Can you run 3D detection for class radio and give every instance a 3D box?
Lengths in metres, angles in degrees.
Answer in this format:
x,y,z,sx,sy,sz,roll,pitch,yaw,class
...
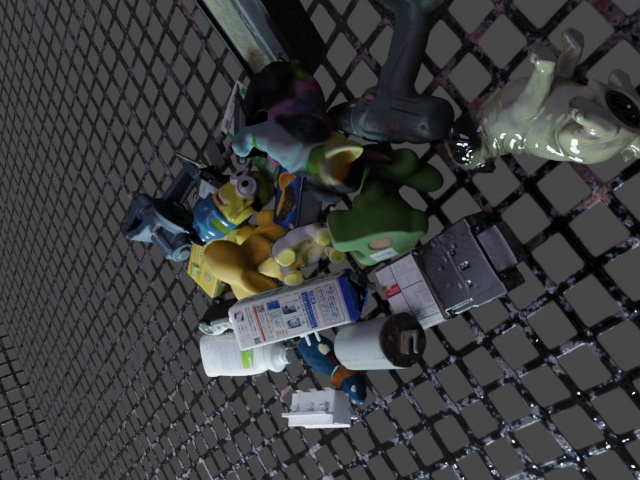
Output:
x,y,z,sx,sy,sz,roll,pitch,yaw,class
-0.094,-0.335,0.806,0.131,0.073,0.229,10,152,40,radio

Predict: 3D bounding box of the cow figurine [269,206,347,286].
x,y,z,sx,sy,sz,roll,pitch,yaw,class
0.000,-0.002,0.868,0.068,0.167,0.098,65,173,-26,cow figurine

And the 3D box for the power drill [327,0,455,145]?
x,y,z,sx,sy,sz,roll,pitch,yaw,class
0.090,-0.235,0.739,0.232,0.086,0.207,32,118,47,power drill

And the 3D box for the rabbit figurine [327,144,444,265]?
x,y,z,sx,sy,sz,roll,pitch,yaw,class
0.084,-0.072,0.764,0.159,0.121,0.170,-26,59,34,rabbit figurine

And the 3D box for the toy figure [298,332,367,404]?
x,y,z,sx,sy,sz,roll,pitch,yaw,class
0.028,0.222,0.942,0.155,0.064,0.058,38,87,25,toy figure

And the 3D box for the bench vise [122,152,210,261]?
x,y,z,sx,sy,sz,roll,pitch,yaw,class
-0.319,-0.079,1.159,0.240,0.128,0.224,-54,50,14,bench vise

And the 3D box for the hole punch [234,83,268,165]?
x,y,z,sx,sy,sz,roll,pitch,yaw,class
-0.104,-0.193,0.927,0.116,0.092,0.142,-126,33,-61,hole punch

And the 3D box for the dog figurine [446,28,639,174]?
x,y,z,sx,sy,sz,roll,pitch,yaw,class
0.251,-0.116,0.621,0.172,0.121,0.190,61,148,18,dog figurine

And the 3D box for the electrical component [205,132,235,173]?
x,y,z,sx,sy,sz,roll,pitch,yaw,class
-0.206,-0.172,1.085,0.094,0.021,0.063,-40,73,43,electrical component

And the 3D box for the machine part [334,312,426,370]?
x,y,z,sx,sy,sz,roll,pitch,yaw,class
0.086,0.157,0.818,0.079,0.079,0.243,68,156,6,machine part

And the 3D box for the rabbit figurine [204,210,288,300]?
x,y,z,sx,sy,sz,roll,pitch,yaw,class
-0.130,0.037,0.965,0.122,0.173,0.162,-19,84,41,rabbit figurine

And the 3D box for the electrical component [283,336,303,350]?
x,y,z,sx,sy,sz,roll,pitch,yaw,class
-0.072,0.162,1.019,0.045,0.078,0.102,-41,77,17,electrical component

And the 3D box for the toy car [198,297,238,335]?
x,y,z,sx,sy,sz,roll,pitch,yaw,class
-0.184,0.153,1.114,0.202,0.073,0.056,-19,124,45,toy car

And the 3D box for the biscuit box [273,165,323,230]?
x,y,z,sx,sy,sz,roll,pitch,yaw,class
-0.029,-0.116,0.902,0.063,0.059,0.202,26,118,36,biscuit box

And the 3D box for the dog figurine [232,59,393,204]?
x,y,z,sx,sy,sz,roll,pitch,yaw,class
-0.003,-0.152,0.745,0.219,0.108,0.191,16,91,37,dog figurine

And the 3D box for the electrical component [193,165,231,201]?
x,y,z,sx,sy,sz,roll,pitch,yaw,class
-0.189,-0.088,1.057,0.119,0.048,0.074,35,125,19,electrical component

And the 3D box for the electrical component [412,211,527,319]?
x,y,z,sx,sy,sz,roll,pitch,yaw,class
0.205,0.029,0.719,0.134,0.058,0.115,-40,75,43,electrical component

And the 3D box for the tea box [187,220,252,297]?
x,y,z,sx,sy,sz,roll,pitch,yaw,class
-0.210,0.021,1.109,0.098,0.068,0.169,37,123,32,tea box

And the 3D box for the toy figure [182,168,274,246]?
x,y,z,sx,sy,sz,roll,pitch,yaw,class
-0.168,-0.061,0.993,0.180,0.089,0.082,-40,79,12,toy figure
